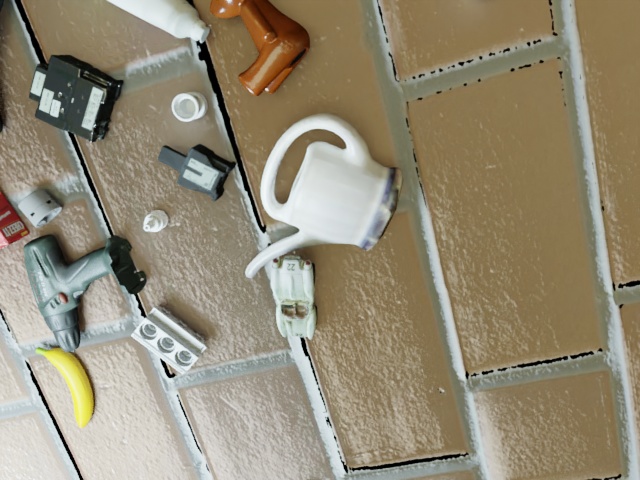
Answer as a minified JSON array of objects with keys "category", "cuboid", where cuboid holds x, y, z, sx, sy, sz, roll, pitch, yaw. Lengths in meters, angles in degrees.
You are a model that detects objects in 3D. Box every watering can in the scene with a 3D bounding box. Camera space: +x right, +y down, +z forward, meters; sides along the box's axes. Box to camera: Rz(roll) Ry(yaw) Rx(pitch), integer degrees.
[{"category":"watering can","cuboid":[0.003,-0.044,0.866,0.224,0.106,0.340,19,123,-4]}]
